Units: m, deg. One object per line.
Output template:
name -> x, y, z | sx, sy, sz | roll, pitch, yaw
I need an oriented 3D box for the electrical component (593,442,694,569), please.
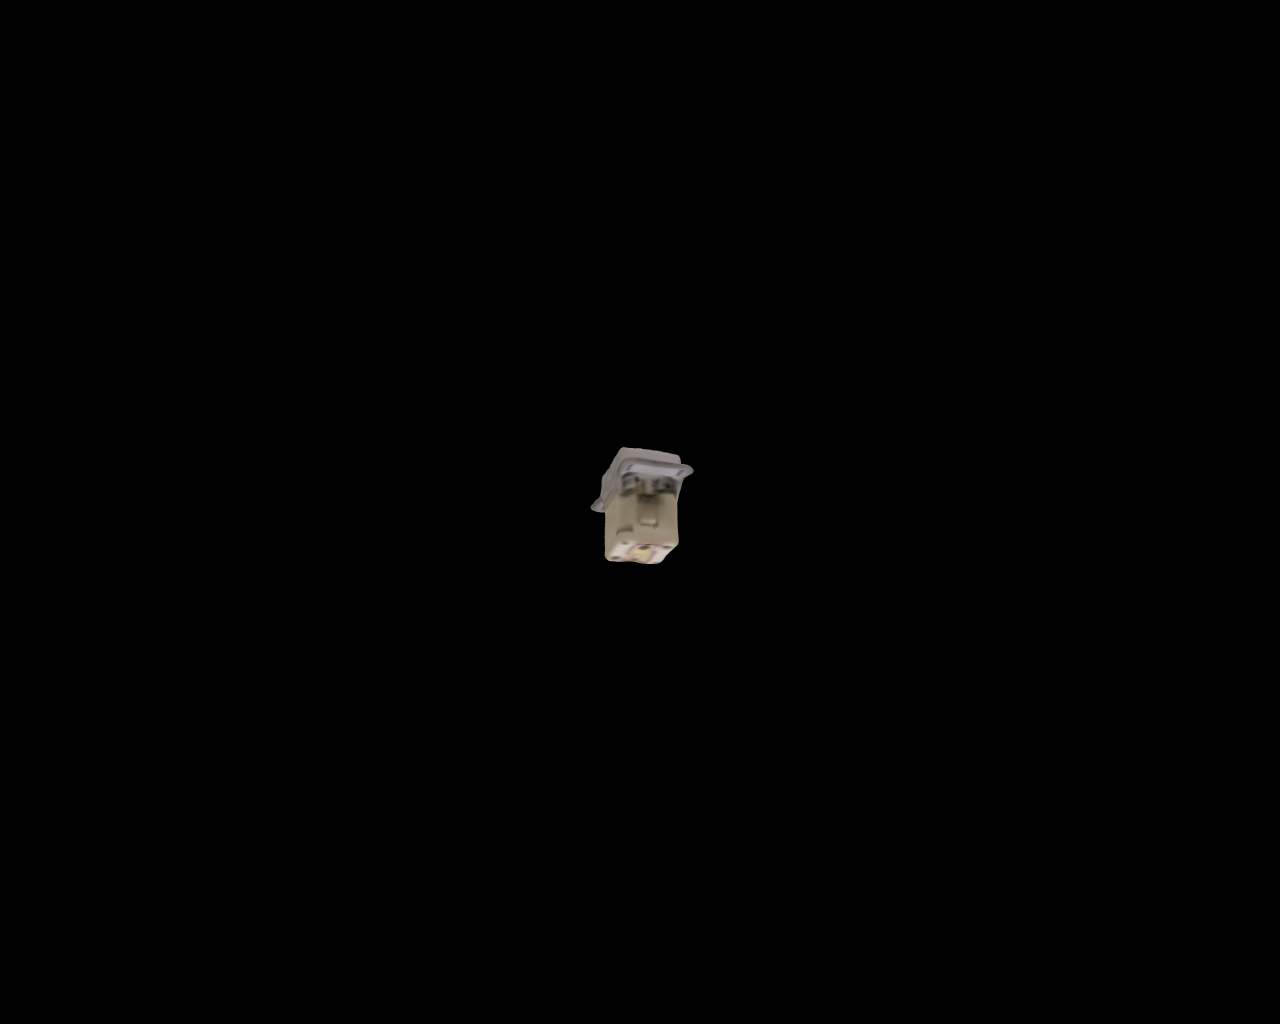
electrical component -> 0.001, -0.003, 0.650 | 0.042, 0.064, 0.081 | 6, -23, -14
